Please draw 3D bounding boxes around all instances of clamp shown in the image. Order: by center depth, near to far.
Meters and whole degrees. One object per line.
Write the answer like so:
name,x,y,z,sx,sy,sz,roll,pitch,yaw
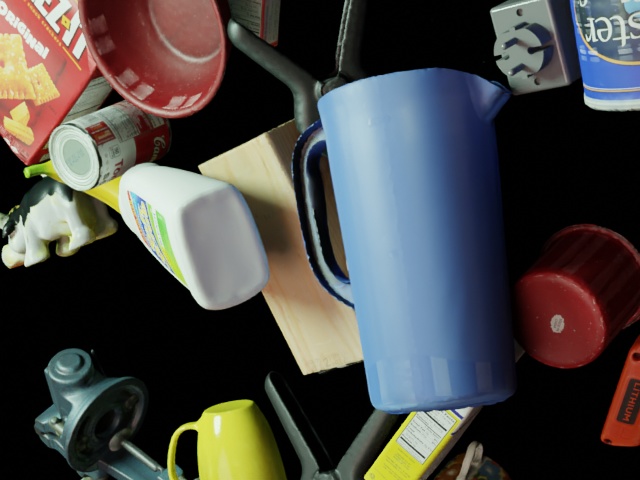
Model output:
clamp,0.016,-0.134,0.870,0.120,0.039,0.171,-29,111,10
clamp,0.006,0.228,1.041,0.165,0.036,0.210,8,95,38

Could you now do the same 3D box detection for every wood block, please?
wood block,-0.006,0.001,0.934,0.090,0.090,0.206,-21,98,41

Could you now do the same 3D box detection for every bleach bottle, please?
bleach bottle,-0.128,-0.014,0.944,0.251,0.068,0.102,19,130,64

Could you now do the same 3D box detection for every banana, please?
banana,-0.199,-0.032,1.079,0.198,0.069,0.037,32,147,2

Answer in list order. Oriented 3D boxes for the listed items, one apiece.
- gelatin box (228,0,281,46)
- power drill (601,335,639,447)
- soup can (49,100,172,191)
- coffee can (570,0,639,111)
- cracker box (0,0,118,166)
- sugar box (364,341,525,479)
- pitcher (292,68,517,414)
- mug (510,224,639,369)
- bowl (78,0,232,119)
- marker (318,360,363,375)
gelatin box,-0.069,-0.214,0.915,0.073,0.030,0.089,22,126,26
power drill,0.311,0.152,0.794,0.188,0.057,0.184,22,120,24
soup can,-0.201,-0.094,1.026,0.069,0.102,0.068,16,120,30
coffee can,0.210,-0.164,0.680,0.103,0.102,0.140,-1,111,37
cracker box,-0.276,-0.199,1.051,0.164,0.072,0.214,51,131,4
sugar box,0.109,0.146,0.919,0.048,0.093,0.176,38,129,16
pitcher,0.068,0.004,0.797,0.149,0.145,0.243,149,115,-76
mug,0.184,0.046,0.819,0.117,0.081,0.093,-8,107,39
bowl,-0.130,-0.189,0.913,0.162,0.055,0.162,18,125,28
marker,0.038,0.105,1.001,0.121,0.020,0.020,-25,96,42
